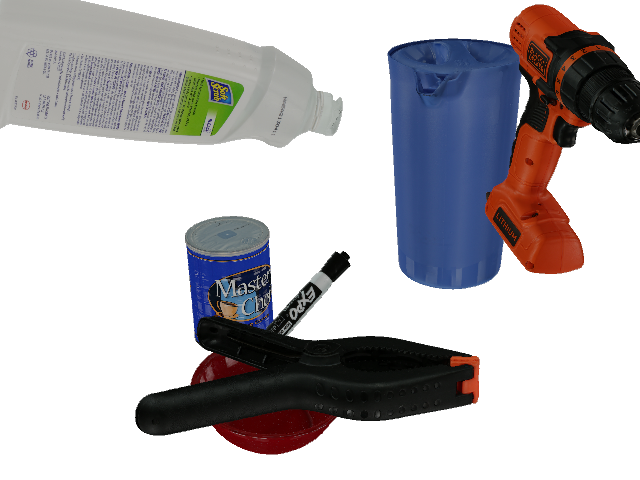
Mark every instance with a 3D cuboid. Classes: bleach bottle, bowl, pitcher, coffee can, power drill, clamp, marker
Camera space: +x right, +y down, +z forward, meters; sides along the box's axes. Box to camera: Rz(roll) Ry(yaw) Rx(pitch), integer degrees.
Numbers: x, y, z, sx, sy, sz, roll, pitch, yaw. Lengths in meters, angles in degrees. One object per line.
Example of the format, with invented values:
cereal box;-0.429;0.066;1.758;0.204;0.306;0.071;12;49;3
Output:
bleach bottle;-0.110;-0.109;0.772;0.250;0.068;0.103;10;-45;-13
bowl;-0.051;0.168;1.091;0.162;0.055;0.162;1;31;-1
pitcher;0.139;-0.083;1.096;0.149;0.243;0.145;-9;25;-18
coffee can;-0.111;0.054;1.321;0.103;0.140;0.103;-2;26;1
power drill;0.190;-0.070;0.833;0.057;0.188;0.184;-2;34;-15
clamp;-0.004;0.084;0.699;0.210;0.036;0.164;-1;16;1
marker;-0.016;0.055;0.930;0.020;0.121;0.020;38;-16;13
